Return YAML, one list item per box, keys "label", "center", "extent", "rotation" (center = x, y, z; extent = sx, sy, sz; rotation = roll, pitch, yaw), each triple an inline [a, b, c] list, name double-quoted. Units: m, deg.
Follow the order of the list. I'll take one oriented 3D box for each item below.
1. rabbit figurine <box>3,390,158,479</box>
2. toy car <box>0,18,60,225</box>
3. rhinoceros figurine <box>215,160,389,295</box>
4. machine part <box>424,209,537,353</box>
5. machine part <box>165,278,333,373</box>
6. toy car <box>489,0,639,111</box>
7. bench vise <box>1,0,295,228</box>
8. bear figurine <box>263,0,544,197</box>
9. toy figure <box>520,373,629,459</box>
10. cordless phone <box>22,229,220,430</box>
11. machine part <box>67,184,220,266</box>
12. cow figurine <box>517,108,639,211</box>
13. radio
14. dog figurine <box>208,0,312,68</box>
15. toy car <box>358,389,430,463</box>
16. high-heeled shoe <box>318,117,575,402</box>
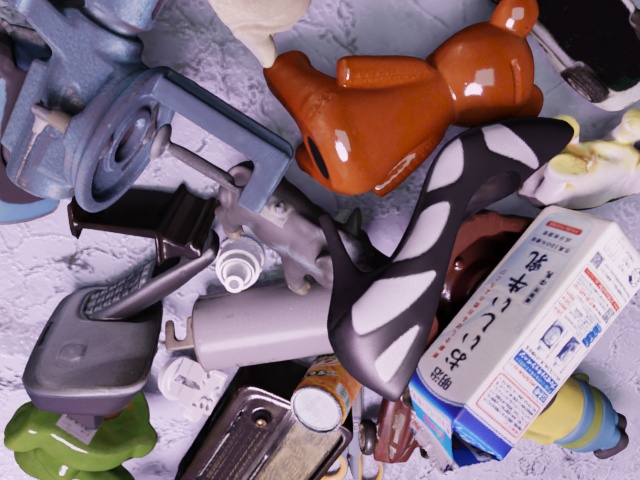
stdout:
- label: "rabbit figurine"
  center: [-0.258, 0.211, 0.588]
  extent: [0.159, 0.121, 0.170]
  rotation: [36, 127, -23]
- label: "toy car"
  center: [-0.271, -0.098, 0.440]
  extent: [0.103, 0.109, 0.161]
  rotation: [16, 106, 16]
- label: "rhinoceros figurine"
  center: [-0.001, -0.001, 0.465]
  extent: [0.190, 0.112, 0.073]
  rotation: [37, 65, -1]
- label: "machine part"
  center: [0.156, 0.051, 0.514]
  extent: [0.179, 0.056, 0.179]
  rotation: [-4, 103, -18]
- label: "machine part"
  center: [-0.036, 0.081, 0.536]
  extent: [0.243, 0.079, 0.079]
  rotation: [-9, 114, 1]
- label: "toy car"
  center: [0.201, -0.187, 0.435]
  extent: [0.201, 0.056, 0.073]
  rotation: [39, 114, -16]
- label: "bench vise"
  center: [-0.112, -0.099, 0.386]
  extent: [0.240, 0.129, 0.223]
  rotation: [32, 96, -4]
- label: "bear figurine"
  center: [0.072, -0.120, 0.437]
  extent: [0.196, 0.132, 0.120]
  rotation: [-31, 128, -8]
- label: "toy figure"
  center: [0.255, 0.176, 0.585]
  extent: [0.180, 0.082, 0.089]
  rotation: [24, 115, -9]
- label: "cordless phone"
  center: [-0.164, 0.072, 0.491]
  extent: [0.184, 0.147, 0.088]
  rotation: [-33, 119, 13]
- label: "machine part"
  center: [-0.165, -0.020, 0.495]
  extent: [0.139, 0.084, 0.039]
  rotation: [9, 143, 7]
- label: "cow figurine"
  center: [0.269, -0.063, 0.479]
  extent: [0.167, 0.068, 0.098]
  rotation: [-4, 153, 1]
- label: "radio"
  center: [-0.072, 0.240, 0.604]
  extent: [0.131, 0.073, 0.229]
  rotation: [30, 110, -8]
- label: "dog figurine"
  center: [0.013, -0.218, 0.357]
  extent: [0.191, 0.172, 0.121]
  rotation: [-23, 124, 17]
- label: "toy car"
  center: [0.099, 0.165, 0.584]
  extent: [0.089, 0.053, 0.202]
  rotation: [8, 107, -12]
- label: "high-heeled shoe"
  center: [0.112, 0.006, 0.394]
  extent: [0.249, 0.086, 0.145]
  rotation: [-24, 76, -7]
